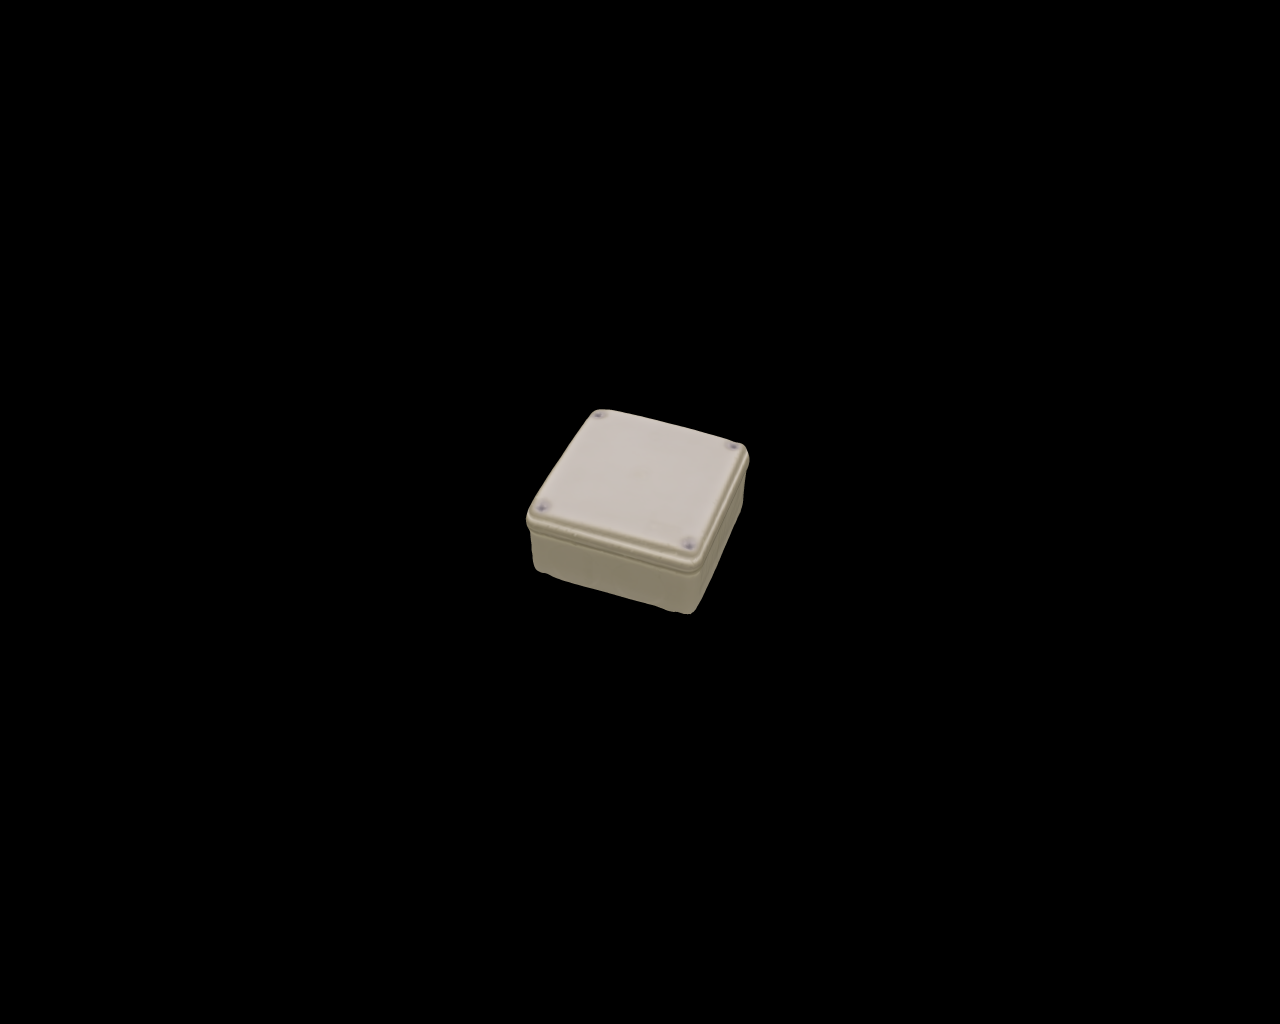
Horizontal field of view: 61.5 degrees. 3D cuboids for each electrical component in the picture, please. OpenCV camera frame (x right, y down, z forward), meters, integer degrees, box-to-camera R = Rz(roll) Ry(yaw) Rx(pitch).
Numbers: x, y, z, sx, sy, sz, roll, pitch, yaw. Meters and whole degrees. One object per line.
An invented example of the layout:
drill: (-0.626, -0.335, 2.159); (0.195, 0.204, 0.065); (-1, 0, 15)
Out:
electrical component: (0.001, -0.003, 0.650); (0.109, 0.056, 0.109); (15, 47, 15)
